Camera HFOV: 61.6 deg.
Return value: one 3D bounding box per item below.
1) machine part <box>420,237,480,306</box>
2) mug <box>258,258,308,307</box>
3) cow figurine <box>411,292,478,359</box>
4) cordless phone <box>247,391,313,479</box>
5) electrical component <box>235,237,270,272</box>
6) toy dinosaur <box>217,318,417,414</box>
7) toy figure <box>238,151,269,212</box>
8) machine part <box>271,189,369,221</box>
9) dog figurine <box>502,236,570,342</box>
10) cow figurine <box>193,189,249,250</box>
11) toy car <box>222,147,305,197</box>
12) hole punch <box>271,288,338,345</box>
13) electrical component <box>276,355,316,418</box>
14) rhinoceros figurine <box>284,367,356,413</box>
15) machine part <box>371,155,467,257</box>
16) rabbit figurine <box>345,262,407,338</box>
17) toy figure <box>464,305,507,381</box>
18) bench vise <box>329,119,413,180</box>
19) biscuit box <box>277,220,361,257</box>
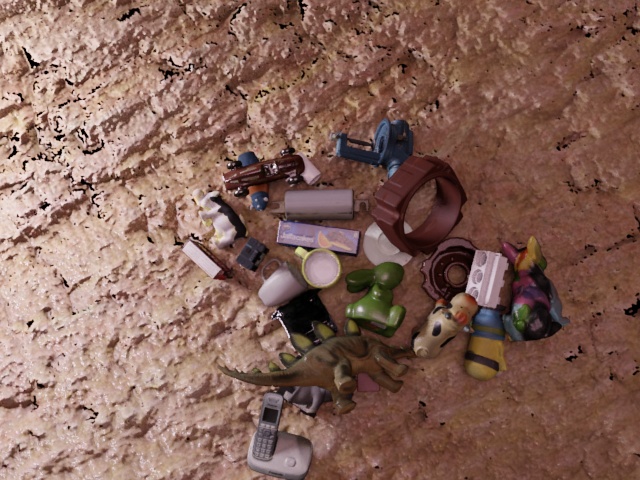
[{"bbox_3d":[0.329,0.084,1.291,0.179,0.056,0.179,0,84,4],"label":"machine part"},{"bbox_3d":[-0.103,0.106,1.307,0.107,0.081,0.109,-41,88,7],"label":"mug"},{"bbox_3d":[0.278,0.192,1.208,0.085,0.127,0.195,36,117,-1],"label":"cow figurine"},{"bbox_3d":[-0.082,0.449,1.245,0.147,0.088,0.184,11,90,6],"label":"cordless phone"},{"bbox_3d":[-0.166,0.036,1.301,0.048,0.119,0.075,32,89,7],"label":"electrical component"},{"bbox_3d":[0.024,0.268,1.154,0.199,0.471,0.105,47,129,44],"label":"toy dinosaur"},{"bbox_3d":[-0.162,-0.146,1.355,0.058,0.064,0.154,-16,86,-36],"label":"toy figure"},{"bbox_3d":[-0.001,-0.087,1.325,0.243,0.079,0.079,-1,83,5],"label":"machine part"},{"bbox_3d":[0.473,0.105,1.228,0.108,0.191,0.219,-19,85,47],"label":"dog figurine"},{"bbox_3d":[-0.250,-0.065,1.345,0.098,0.068,0.167,-27,85,-5],"label":"cow figurine"},{"bbox_3d":[-0.135,-0.165,1.306,0.202,0.053,0.089,-13,86,-7],"label":"toy car"},{"bbox_3d":[-0.029,0.195,1.296,0.142,0.092,0.116,-33,51,1],"label":"hole punch"},{"bbox_3d":[-0.027,0.338,1.282,0.115,0.058,0.134,32,86,5],"label":"electrical component"},{"bbox_3d":[-0.011,0.330,1.217,0.190,0.073,0.112,0,84,4],"label":"rhinoceros figurine"},{"bbox_3d":[0.233,-0.076,1.236,0.201,0.201,0.087,-47,42,-7],"label":"machine part"},{"bbox_3d":[0.138,0.128,1.287,0.159,0.121,0.170,17,66,13],"label":"rabbit figurine"},{"bbox_3d":[0.386,0.236,1.254,0.089,0.082,0.180,7,85,1],"label":"toy figure"},{"bbox_3d":[0.137,-0.203,1.299,0.241,0.129,0.223,11,75,-13],"label":"bench vise"},{"bbox_3d":[-0.003,-0.004,1.323,0.203,0.059,0.062,8,83,5],"label":"biscuit box"}]
